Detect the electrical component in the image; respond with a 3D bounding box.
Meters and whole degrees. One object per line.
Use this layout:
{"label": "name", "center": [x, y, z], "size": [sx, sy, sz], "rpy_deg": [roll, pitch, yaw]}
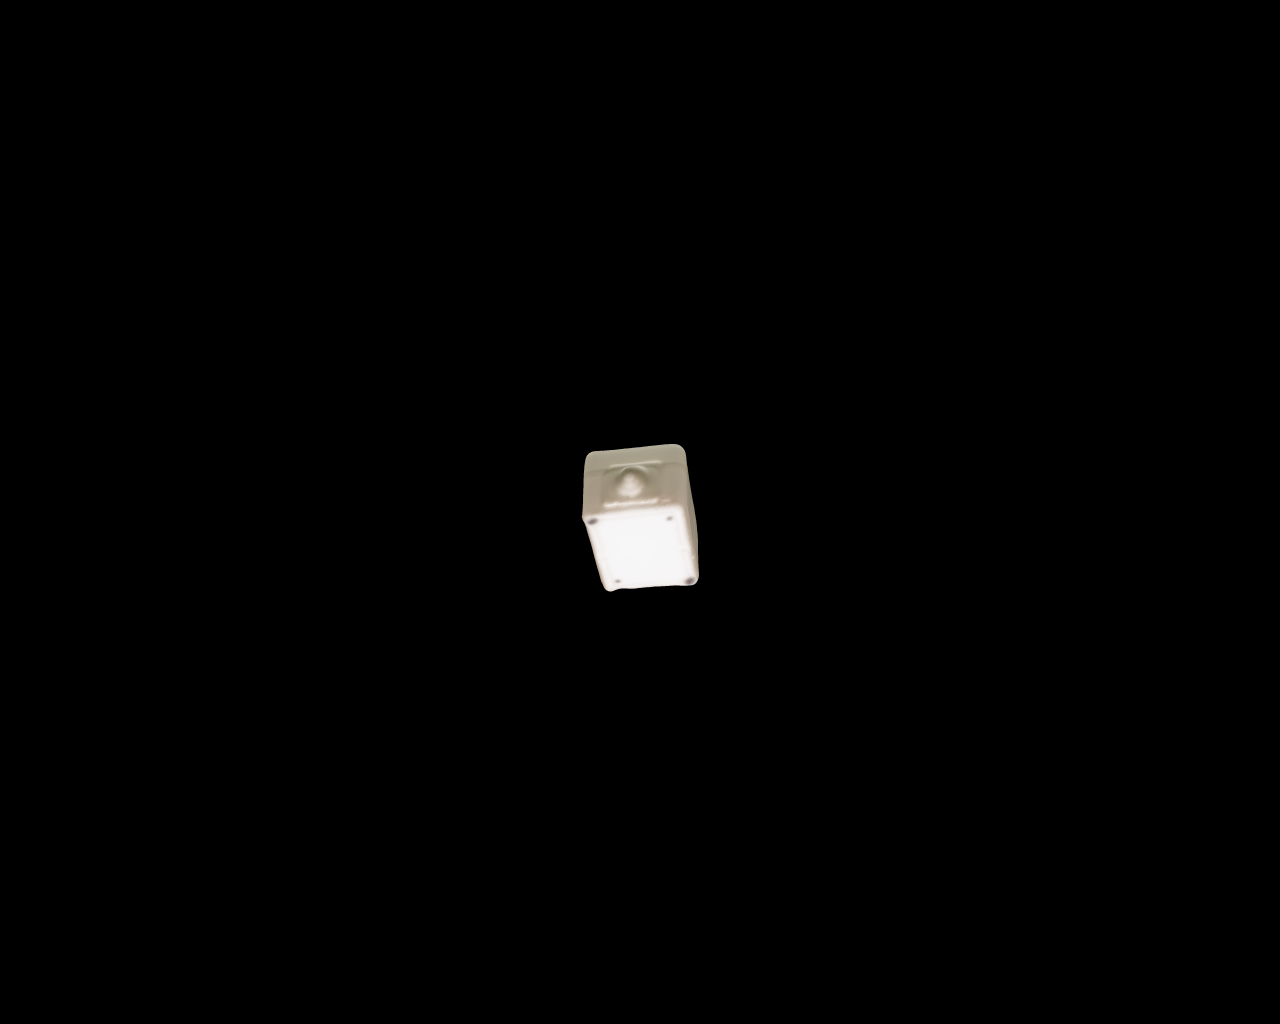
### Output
{"label": "electrical component", "center": [0.001, -0.003, 0.650], "size": [0.062, 0.061, 0.096], "rpy_deg": [-5, -40, 6]}
